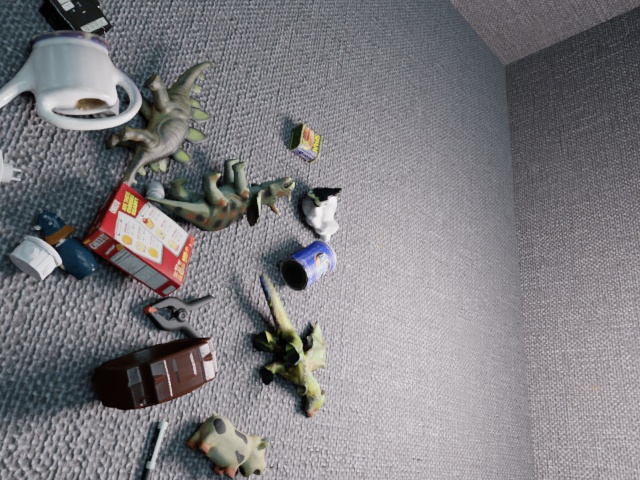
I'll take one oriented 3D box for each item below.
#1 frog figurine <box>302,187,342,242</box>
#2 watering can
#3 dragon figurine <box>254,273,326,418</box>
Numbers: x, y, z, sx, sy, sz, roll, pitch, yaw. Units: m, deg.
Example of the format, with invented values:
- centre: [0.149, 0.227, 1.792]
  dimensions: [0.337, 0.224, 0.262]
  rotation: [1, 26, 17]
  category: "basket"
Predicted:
- centre: [0.005, -0.081, 1.608]
  dimensions: [0.140, 0.123, 0.156]
  rotation: [-59, 157, -50]
  category: "frog figurine"
- centre: [-0.553, -0.330, 1.063]
  dimensions: [0.349, 0.102, 0.227]
  rotation: [-6, 72, -31]
  category: "watering can"
- centre: [-0.060, 0.285, 1.413]
  dimensions: [0.243, 0.121, 0.413]
  rotation: [4, 75, -65]
  category: "dragon figurine"
